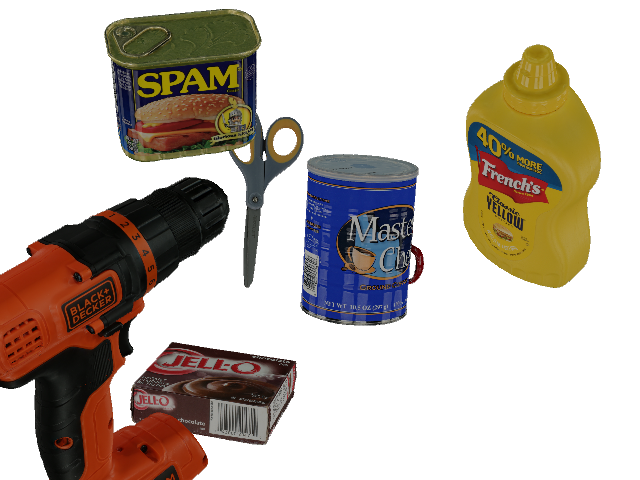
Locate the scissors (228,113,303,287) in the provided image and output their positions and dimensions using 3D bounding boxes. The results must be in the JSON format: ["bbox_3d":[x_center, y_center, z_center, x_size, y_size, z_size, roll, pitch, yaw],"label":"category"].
[{"bbox_3d":[-0.055,-0.054,1.178,0.096,0.202,0.016,-9,-8,-12],"label":"scissors"}]

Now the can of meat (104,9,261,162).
[{"bbox_3d":[-0.093,-0.106,0.735,0.102,0.084,0.057,-8,44,-12],"label":"can of meat"}]

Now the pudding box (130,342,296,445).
[{"bbox_3d":[-0.084,0.121,0.858,0.113,0.039,0.090,9,20,10],"label":"pudding box"}]

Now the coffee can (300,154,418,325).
[{"bbox_3d":[0.035,-0.003,0.998,0.103,0.140,0.103,3,14,-1],"label":"coffee can"}]

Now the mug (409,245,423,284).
[{"bbox_3d":[0.081,0.021,1.387,0.117,0.081,0.093,17,26,26],"label":"mug"}]

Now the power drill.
[{"bbox_3d":[-0.116,0.071,0.623,0.057,0.188,0.184,22,41,38],"label":"power drill"}]

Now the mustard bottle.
[{"bbox_3d":[0.142,-0.054,0.721,0.058,0.191,0.096,-38,56,-22],"label":"mustard bottle"}]
